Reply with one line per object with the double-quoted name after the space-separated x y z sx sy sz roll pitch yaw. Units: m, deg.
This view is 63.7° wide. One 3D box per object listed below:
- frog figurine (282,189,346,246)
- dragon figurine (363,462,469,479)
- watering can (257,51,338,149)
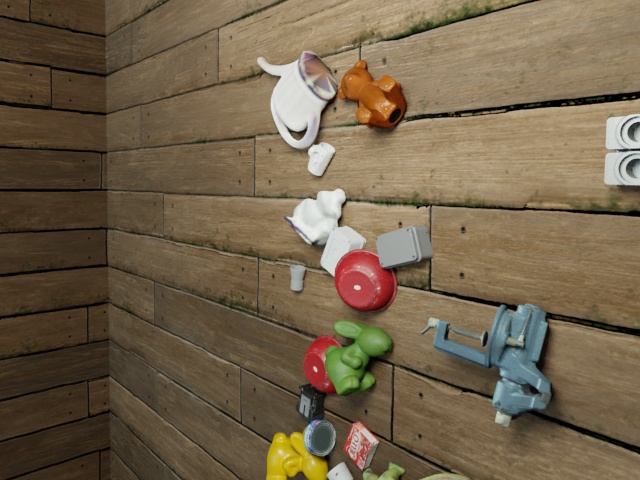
0.004 -0.067 1.337 0.160 0.120 0.139 -44 43 -2 "frog figurine"
0.108 0.575 1.126 0.403 0.243 0.124 -42 58 43 "dragon figurine"
-0.071 -0.416 1.381 0.220 0.104 0.353 -40 63 41 "watering can"
